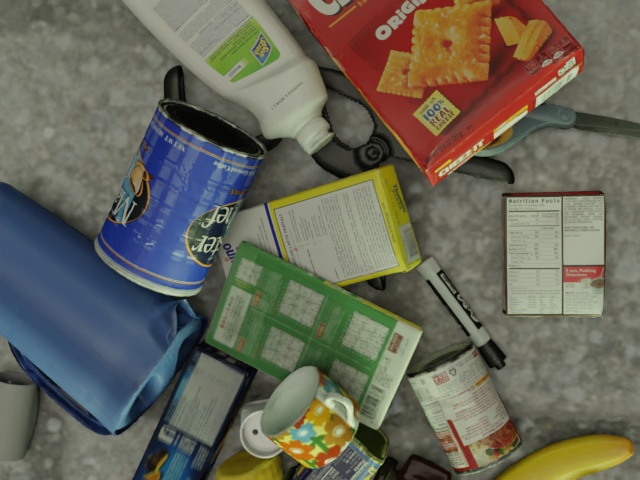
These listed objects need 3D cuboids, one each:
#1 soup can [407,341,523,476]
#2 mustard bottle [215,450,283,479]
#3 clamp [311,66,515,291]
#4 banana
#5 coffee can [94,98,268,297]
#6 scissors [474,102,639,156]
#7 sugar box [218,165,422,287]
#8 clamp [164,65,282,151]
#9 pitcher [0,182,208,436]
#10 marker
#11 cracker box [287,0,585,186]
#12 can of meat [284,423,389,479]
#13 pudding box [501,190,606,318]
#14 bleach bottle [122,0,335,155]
[{"bbox_3d":[0.129,0.150,0.959,0.068,0.068,0.102,-27,90,9],"label":"soup can"},{"bbox_3d":[-0.047,0.295,0.982,0.058,0.096,0.191,-11,93,8],"label":"mustard bottle"},{"bbox_3d":[0.047,-0.069,0.967,0.210,0.036,0.165,43,101,3],"label":"clamp"},{"bbox_3d":[0.191,0.231,0.963,0.198,0.037,0.070,-43,54,1],"label":"banana"},{"bbox_3d":[-0.121,-0.037,0.924,0.103,0.102,0.140,29,106,5],"label":"coffee can"},{"bbox_3d":[0.201,-0.094,0.939,0.202,0.016,0.096,24,71,5],"label":"scissors"},{"bbox_3d":[-0.006,0.001,0.955,0.176,0.048,0.093,-15,93,28],"label":"sugar box"},{"bbox_3d":[-0.128,-0.072,0.990,0.120,0.039,0.171,40,99,4],"label":"clamp"},{"bbox_3d":[-0.238,0.064,0.981,0.243,0.145,0.149,36,80,7],"label":"pitcher"},{"bbox_3d":[0.131,0.068,0.976,0.020,0.020,0.121,-36,89,9],"label":"marker"},{"bbox_3d":[0.093,-0.181,0.906,0.164,0.072,0.214,-38,76,4],"label":"cracker box"},{"bbox_3d":[0.015,0.204,0.964,0.057,0.102,0.084,40,97,3],"label":"can of meat"},{"bbox_3d":[0.208,0.013,0.951,0.090,0.039,0.113,0,93,9],"label":"pudding box"},{"bbox_3d":[-0.083,-0.173,0.945,0.103,0.068,0.251,-41,81,13],"label":"bleach bottle"}]
